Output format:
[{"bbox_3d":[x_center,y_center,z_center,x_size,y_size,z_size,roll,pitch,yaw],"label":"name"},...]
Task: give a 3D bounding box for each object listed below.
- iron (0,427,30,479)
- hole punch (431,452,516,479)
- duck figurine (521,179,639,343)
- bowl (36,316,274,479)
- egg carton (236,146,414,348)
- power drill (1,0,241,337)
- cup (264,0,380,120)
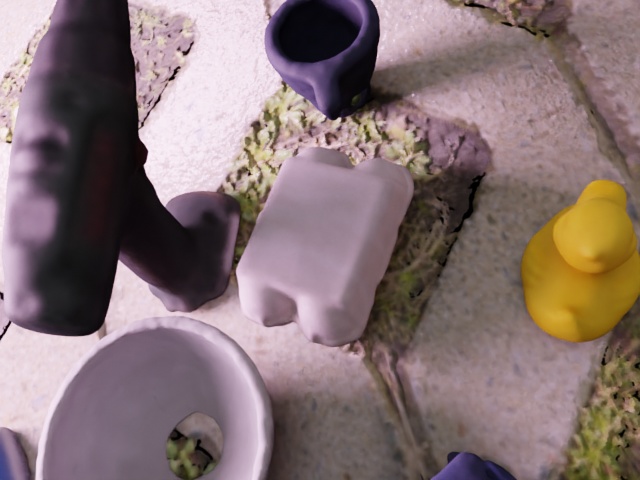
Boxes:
[{"bbox_3d":[-0.271,0.248,0.362,0.118,0.142,0.258,-9,66,12],"label":"iron"},{"bbox_3d":[0.087,0.182,0.319,0.101,0.091,0.108,-42,63,-4],"label":"hole punch"},{"bbox_3d":[0.173,0.010,0.371,0.077,0.086,0.105,17,73,21],"label":"duck figurine"},{"bbox_3d":[-0.101,0.141,0.397,0.167,0.075,0.167,-6,66,13],"label":"bowl"},{"bbox_3d":[0.004,0.002,0.430,0.107,0.069,0.150,14,72,21],"label":"egg carton"},{"bbox_3d":[-0.132,-0.037,0.406,0.075,0.209,0.229,0,68,16],"label":"power drill"},{"bbox_3d":[0.012,-0.134,0.471,0.091,0.095,0.117,-11,65,11],"label":"cup"}]
